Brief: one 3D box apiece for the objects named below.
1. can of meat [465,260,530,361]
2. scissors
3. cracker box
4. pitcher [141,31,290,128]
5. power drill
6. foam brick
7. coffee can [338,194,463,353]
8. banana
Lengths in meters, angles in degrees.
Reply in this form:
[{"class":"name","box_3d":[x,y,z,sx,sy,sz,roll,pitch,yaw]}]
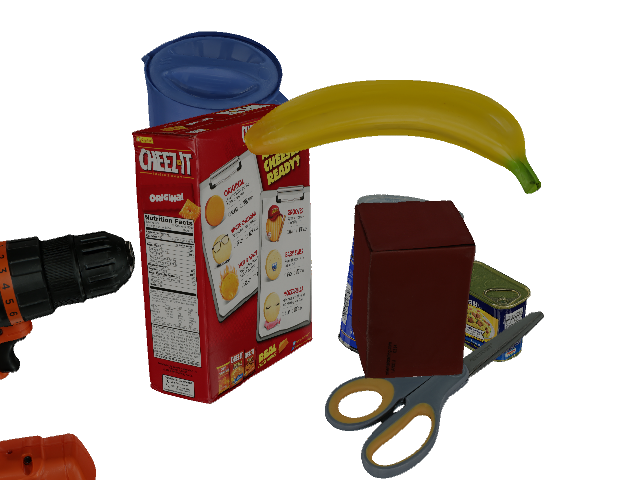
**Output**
[{"class":"can of meat","box_3d":[0.193,0.084,1.252,0.057,0.084,0.102,-23,37,-34]},{"class":"scissors","box_3d":[0.082,0.100,0.812,0.096,0.016,0.201,23,48,28]},{"class":"cracker box","box_3d":[-0.076,0.004,0.880,0.072,0.214,0.163,7,17,29]},{"class":"pitcher","box_3d":[-0.104,-0.077,1.098,0.144,0.243,0.149,-7,44,-14]},{"class":"power drill","box_3d":[-0.200,0.088,0.691,0.184,0.188,0.057,-11,27,-9]},{"class":"foam brick","box_3d":[0.045,0.024,0.542,0.053,0.078,0.051,-2,31,-6]},{"class":"coffee can","box_3d":[0.077,0.035,1.034,0.103,0.140,0.103,7,14,-2]},{"class":"banana","box_3d":[0.051,-0.078,0.712,0.198,0.069,0.037,7,-37,3]}]
